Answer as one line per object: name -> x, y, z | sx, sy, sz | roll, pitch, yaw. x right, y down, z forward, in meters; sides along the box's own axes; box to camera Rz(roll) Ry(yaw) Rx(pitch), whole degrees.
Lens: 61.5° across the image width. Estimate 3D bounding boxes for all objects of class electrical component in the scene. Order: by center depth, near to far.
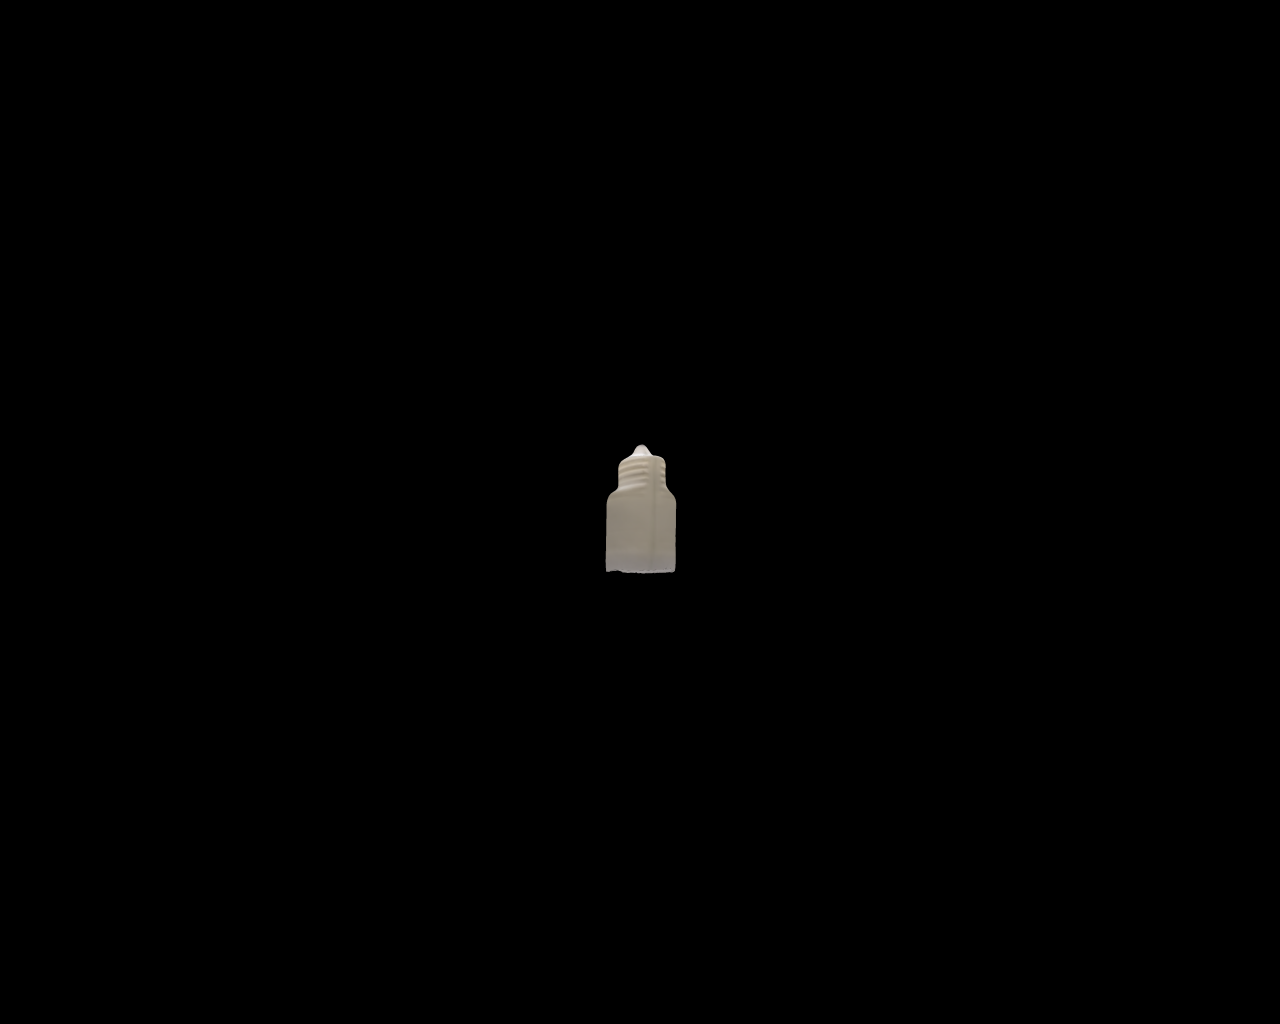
electrical component -> 0.001, -0.003, 0.650 | 0.043, 0.081, 0.043 | 0, -7, 0
